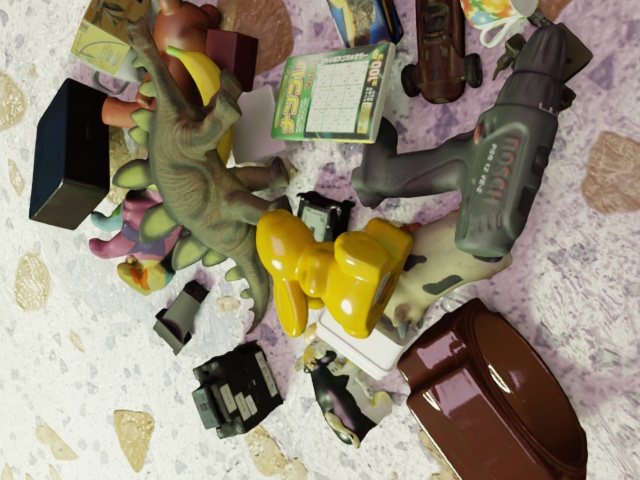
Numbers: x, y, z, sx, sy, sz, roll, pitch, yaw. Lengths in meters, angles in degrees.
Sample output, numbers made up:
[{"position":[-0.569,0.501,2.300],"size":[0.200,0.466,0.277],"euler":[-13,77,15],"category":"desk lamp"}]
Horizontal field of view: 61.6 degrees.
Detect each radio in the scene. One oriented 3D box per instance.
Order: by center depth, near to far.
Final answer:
[{"position":[-0.401,-0.136,0.862],"size":[0.131,0.073,0.230],"euler":[-38,50,30],"category":"radio"}]

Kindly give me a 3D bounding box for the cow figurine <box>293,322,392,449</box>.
[{"position":[0.017,0.195,0.732],"size":[0.068,0.098,0.167],"euler":[-44,78,34],"category":"cow figurine"}]

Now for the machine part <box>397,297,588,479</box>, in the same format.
[{"position":[0.188,0.169,0.571],"size":[0.087,0.201,0.201],"euler":[-40,79,26],"category":"machine part"}]

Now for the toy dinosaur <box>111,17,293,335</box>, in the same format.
[{"position":[-0.136,-0.049,0.700],"size":[0.199,0.105,0.470],"euler":[-17,122,13],"category":"toy dinosaur"}]

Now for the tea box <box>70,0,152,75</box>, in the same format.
[{"position":[-0.279,-0.332,0.753],"size":[0.098,0.068,0.169],"euler":[-15,56,56],"category":"tea box"}]

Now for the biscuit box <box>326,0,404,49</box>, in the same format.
[{"position":[0.031,-0.309,0.605],"size":[0.059,0.063,0.202],"euler":[-11,120,30],"category":"biscuit box"}]

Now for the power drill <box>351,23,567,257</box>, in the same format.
[{"position":[0.141,-0.102,0.568],"size":[0.208,0.086,0.232],"euler":[7,86,34],"category":"power drill"}]

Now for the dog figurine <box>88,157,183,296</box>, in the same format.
[{"position":[-0.233,-0.032,0.824],"size":[0.219,0.109,0.191],"euler":[-30,126,9],"category":"dog figurine"}]

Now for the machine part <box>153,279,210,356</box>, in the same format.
[{"position":[-0.231,0.125,0.892],"size":[0.084,0.039,0.139],"euler":[48,119,18],"category":"machine part"}]

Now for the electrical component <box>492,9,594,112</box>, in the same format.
[{"position":[0.236,-0.184,0.572],"size":[0.078,0.045,0.102],"euler":[-43,79,-1],"category":"electrical component"}]

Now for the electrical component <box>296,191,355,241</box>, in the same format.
[{"position":[-0.002,-0.002,0.733],"size":[0.075,0.048,0.119],"euler":[15,106,27],"category":"electrical component"}]

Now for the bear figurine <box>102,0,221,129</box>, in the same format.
[{"position":[-0.223,-0.249,0.771],"size":[0.132,0.120,0.195],"euler":[15,105,30],"category":"bear figurine"}]

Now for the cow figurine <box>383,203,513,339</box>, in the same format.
[{"position":[0.135,0.037,0.648],"size":[0.195,0.085,0.127],"euler":[-26,80,29],"category":"cow figurine"}]

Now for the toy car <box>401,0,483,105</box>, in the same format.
[{"position":[0.135,-0.257,0.609],"size":[0.089,0.053,0.202],"euler":[3,102,32],"category":"toy car"}]

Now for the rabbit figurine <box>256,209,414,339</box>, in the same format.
[{"position":[0.001,0.029,0.623],"size":[0.173,0.122,0.162],"euler":[27,126,14],"category":"rabbit figurine"}]

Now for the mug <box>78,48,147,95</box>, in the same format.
[{"position":[-0.315,-0.278,0.839],"size":[0.107,0.081,0.109],"euler":[29,107,12],"category":"mug"}]

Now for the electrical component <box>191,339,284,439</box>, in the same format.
[{"position":[-0.126,0.222,0.795],"size":[0.058,0.134,0.115],"euler":[-26,84,29],"category":"electrical component"}]
